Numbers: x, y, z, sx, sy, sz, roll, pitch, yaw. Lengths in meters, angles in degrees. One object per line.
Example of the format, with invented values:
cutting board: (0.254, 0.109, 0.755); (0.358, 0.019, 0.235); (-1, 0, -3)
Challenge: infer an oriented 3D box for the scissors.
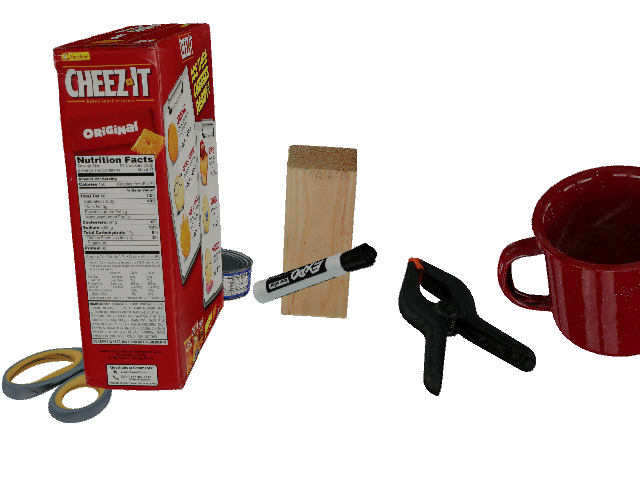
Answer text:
scissors: (-0.165, 0.100, 0.898); (0.201, 0.016, 0.096); (-17, 38, -34)

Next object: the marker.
marker: (-0.005, 0.027, 0.863); (0.121, 0.020, 0.020); (-20, -12, 35)

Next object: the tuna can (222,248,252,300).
tuna can: (-0.115, 0.035, 1.114); (0.086, 0.034, 0.086); (5, 15, -2)

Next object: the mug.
mug: (0.166, 0.017, 0.642); (0.117, 0.081, 0.093); (-10, 40, 8)

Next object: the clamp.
clamp: (0.140, 0.082, 1.080); (0.120, 0.039, 0.171); (0, 45, -19)

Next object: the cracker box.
cracker box: (-0.114, -0.030, 0.706); (0.072, 0.214, 0.164); (-1, 15, 5)

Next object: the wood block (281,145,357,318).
wood block: (-0.003, -0.012, 1.397); (0.090, 0.206, 0.091); (3, 24, 0)
